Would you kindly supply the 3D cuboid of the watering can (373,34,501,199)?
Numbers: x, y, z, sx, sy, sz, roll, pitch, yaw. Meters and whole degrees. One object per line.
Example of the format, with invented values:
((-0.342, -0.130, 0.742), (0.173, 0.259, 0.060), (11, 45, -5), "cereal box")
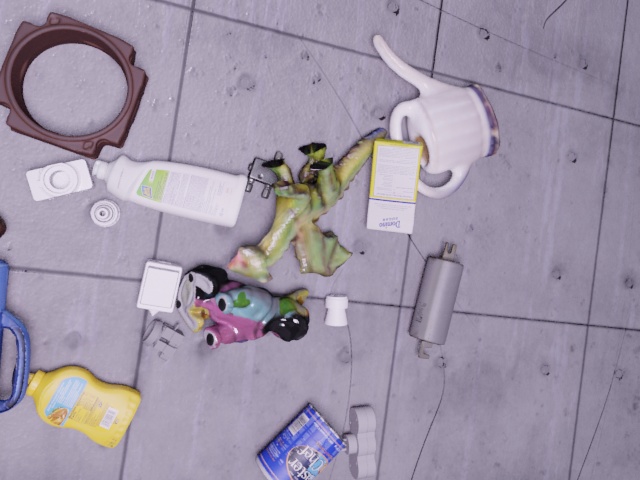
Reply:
((0.237, -0.260, 1.037), (0.225, 0.104, 0.346), (-18, 97, -14), "watering can")

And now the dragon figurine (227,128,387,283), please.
((0.003, -0.049, 0.982), (0.415, 0.123, 0.238), (-26, 118, -31), "dragon figurine")
